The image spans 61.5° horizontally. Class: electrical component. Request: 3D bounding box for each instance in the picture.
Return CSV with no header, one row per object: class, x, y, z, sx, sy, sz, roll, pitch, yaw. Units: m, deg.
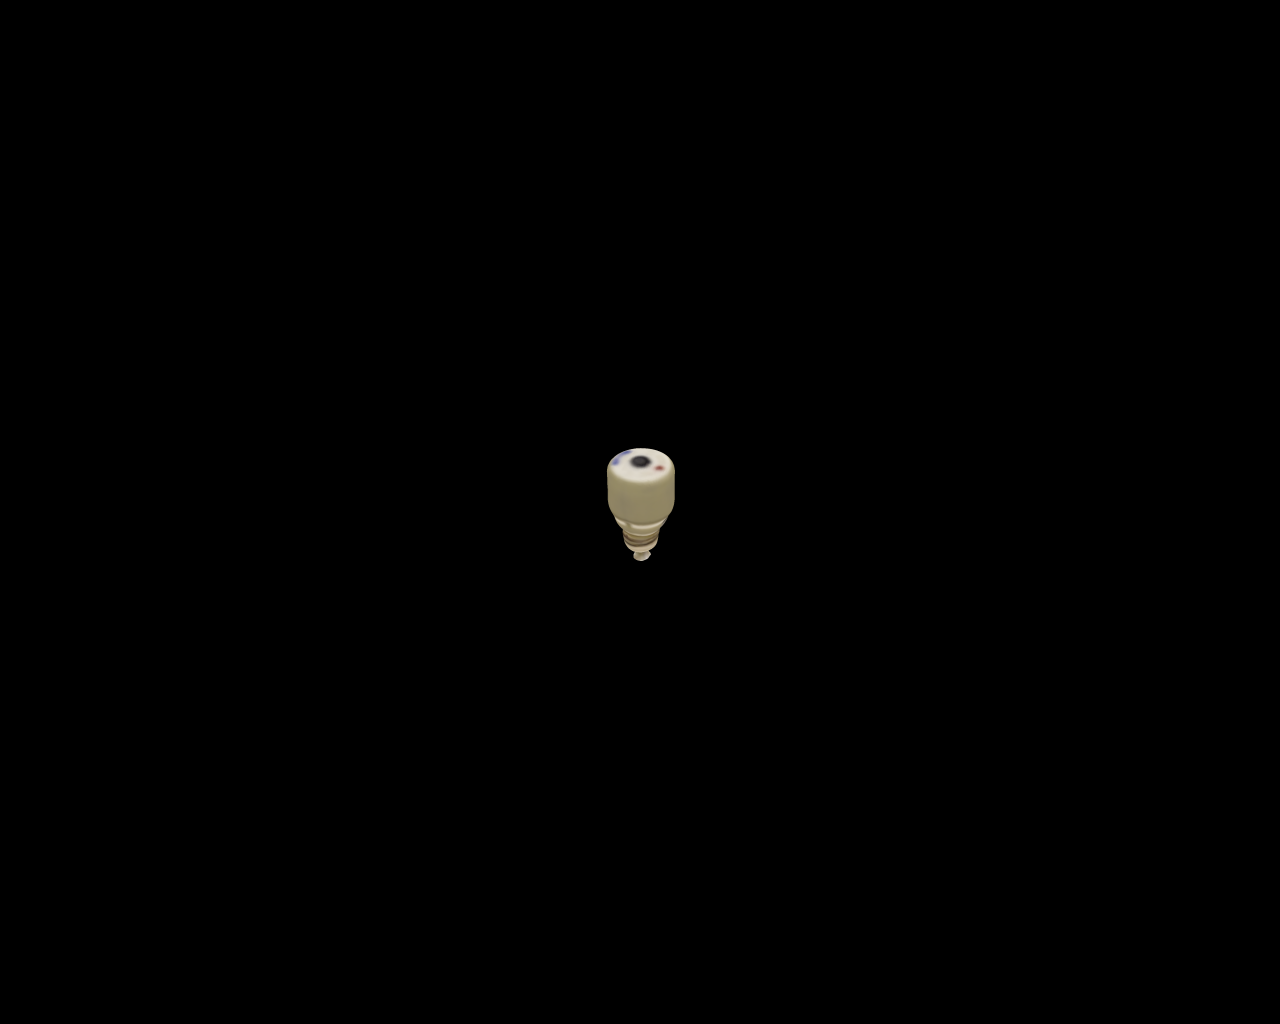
electrical component,0.001,-0.003,0.650,0.040,0.078,0.040,0,37,0
